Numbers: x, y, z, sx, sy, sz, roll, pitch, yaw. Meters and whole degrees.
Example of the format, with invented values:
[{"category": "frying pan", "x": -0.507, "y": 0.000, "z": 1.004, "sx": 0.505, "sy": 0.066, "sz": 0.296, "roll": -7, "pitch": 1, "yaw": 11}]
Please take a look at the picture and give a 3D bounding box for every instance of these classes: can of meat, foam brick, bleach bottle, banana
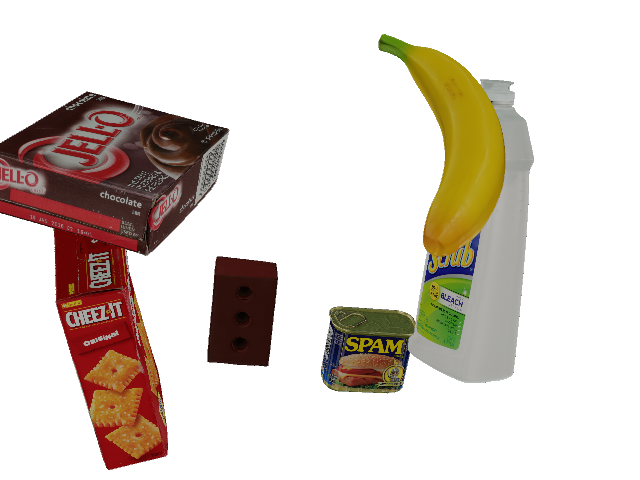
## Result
[{"category": "can of meat", "x": 0.055, "y": 0.129, "z": 1.244, "sx": 0.102, "sy": 0.084, "sz": 0.057, "roll": 5, "pitch": 24, "yaw": -12}, {"category": "foam brick", "x": -0.065, "y": 0.059, "z": 0.892, "sx": 0.053, "sy": 0.078, "sz": 0.051, "roll": 5, "pitch": 13, "yaw": -4}, {"category": "bleach bottle", "x": 0.133, "y": -0.011, "z": 0.914, "sx": 0.068, "sy": 0.251, "sz": 0.103, "roll": -3, "pitch": 15, "yaw": -29}, {"category": "banana", "x": 0.083, "y": -0.062, "z": 0.675, "sx": 0.069, "sy": 0.198, "sz": 0.037, "roll": -4, "pitch": -44, "yaw": -5}]

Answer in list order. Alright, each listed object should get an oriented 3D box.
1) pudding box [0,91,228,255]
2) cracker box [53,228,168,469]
[{"category": "pudding box", "x": -0.110, "y": -0.039, "z": 0.567, "sx": 0.090, "sy": 0.039, "sz": 0.113, "roll": 16, "pitch": 24, "yaw": 8}, {"category": "cracker box", "x": -0.210, "y": 0.094, "z": 1.072, "sx": 0.072, "sy": 0.214, "sz": 0.164, "roll": -12, "pitch": 34, "yaw": -8}]
